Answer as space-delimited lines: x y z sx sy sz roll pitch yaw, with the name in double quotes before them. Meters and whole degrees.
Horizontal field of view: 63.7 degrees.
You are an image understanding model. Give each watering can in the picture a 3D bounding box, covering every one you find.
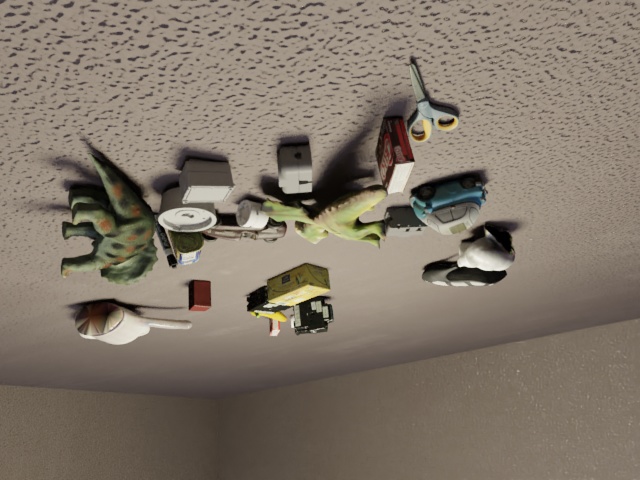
"watering can" -0.595 0.258 1.594 0.347 0.106 0.220 -9 155 7

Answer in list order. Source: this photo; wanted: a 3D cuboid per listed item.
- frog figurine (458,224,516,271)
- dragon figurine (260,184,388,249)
"frog figurine" 0.425 0.042 1.355 0.138 0.124 0.156 -10 152 -45
"dragon figurine" 0.003 -0.051 1.008 0.243 0.123 0.406 0 168 3
